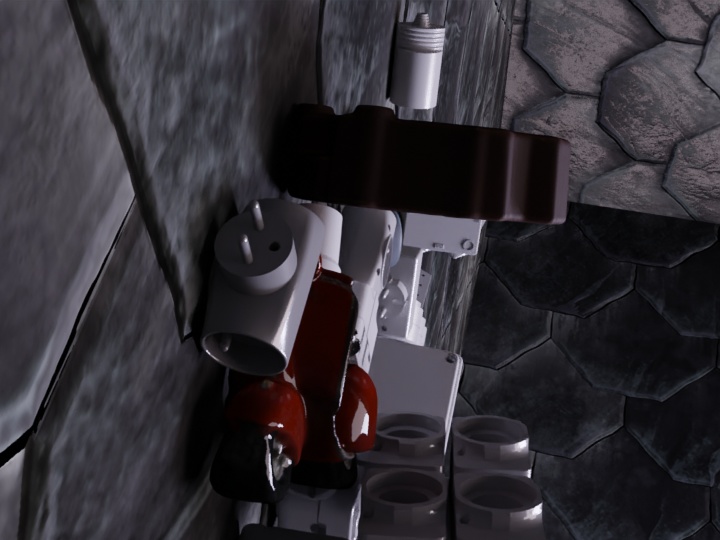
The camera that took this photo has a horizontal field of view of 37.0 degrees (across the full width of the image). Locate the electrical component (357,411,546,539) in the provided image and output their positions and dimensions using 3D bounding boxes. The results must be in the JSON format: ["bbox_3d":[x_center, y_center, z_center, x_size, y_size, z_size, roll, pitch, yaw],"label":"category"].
[{"bbox_3d":[0.056,0.146,0.682,0.186,0.105,0.060,-74,166,-76],"label":"electrical component"}]

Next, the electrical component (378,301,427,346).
[{"bbox_3d":[0.044,0.050,1.142,0.138,0.052,0.073,69,32,-73],"label":"electrical component"}]

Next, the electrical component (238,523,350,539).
[{"bbox_3d":[-0.044,0.220,0.669,0.057,0.078,0.113,-73,169,-54],"label":"electrical component"}]

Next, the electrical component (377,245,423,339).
[{"bbox_3d":[0.027,0.024,1.022,0.075,0.047,0.083,-53,152,-72],"label":"electrical component"}]

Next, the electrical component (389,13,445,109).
[{"bbox_3d":[0.052,-0.190,0.966,0.043,0.043,0.081,-62,160,-64],"label":"electrical component"}]

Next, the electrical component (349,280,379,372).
[{"bbox_3d":[-0.018,0.040,0.736,0.089,0.050,0.055,80,21,-65],"label":"electrical component"}]

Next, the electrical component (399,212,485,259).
[{"bbox_3d":[0.089,-0.065,1.168,0.048,0.100,0.099,-101,-162,-77],"label":"electrical component"}]

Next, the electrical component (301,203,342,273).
[{"bbox_3d":[-0.030,-0.012,0.642,0.040,0.040,0.046,79,17,-67],"label":"electrical component"}]

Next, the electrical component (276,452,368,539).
[{"bbox_3d":[-0.026,0.157,0.783,0.095,0.059,0.053,-65,162,-61],"label":"electrical component"}]

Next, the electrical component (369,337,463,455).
[{"bbox_3d":[0.020,0.114,0.874,0.056,0.109,0.108,92,11,-55],"label":"electrical component"}]

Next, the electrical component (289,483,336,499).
[{"bbox_3d":[-0.031,0.122,0.730,0.047,0.055,0.055,-64,162,-50],"label":"electrical component"}]

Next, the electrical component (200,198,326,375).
[{"bbox_3d":[-0.048,-0.002,0.513,0.079,0.044,0.077,83,18,-57],"label":"electrical component"}]

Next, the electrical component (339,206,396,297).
[{"bbox_3d":[0.000,0.000,0.830,0.079,0.044,0.077,87,15,-57],"label":"electrical component"}]
